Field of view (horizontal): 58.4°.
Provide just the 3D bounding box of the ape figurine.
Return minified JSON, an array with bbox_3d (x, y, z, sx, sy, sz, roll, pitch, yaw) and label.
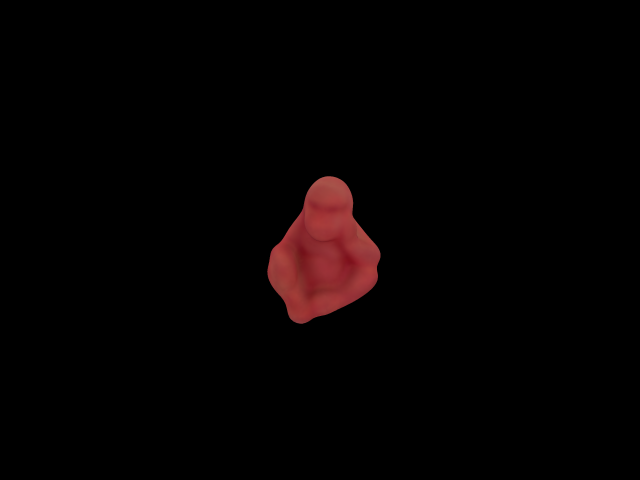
[{"bbox_3d":[0.004,0.001,0.400,0.077,0.092,0.076,3,22,7],"label":"ape figurine"}]
